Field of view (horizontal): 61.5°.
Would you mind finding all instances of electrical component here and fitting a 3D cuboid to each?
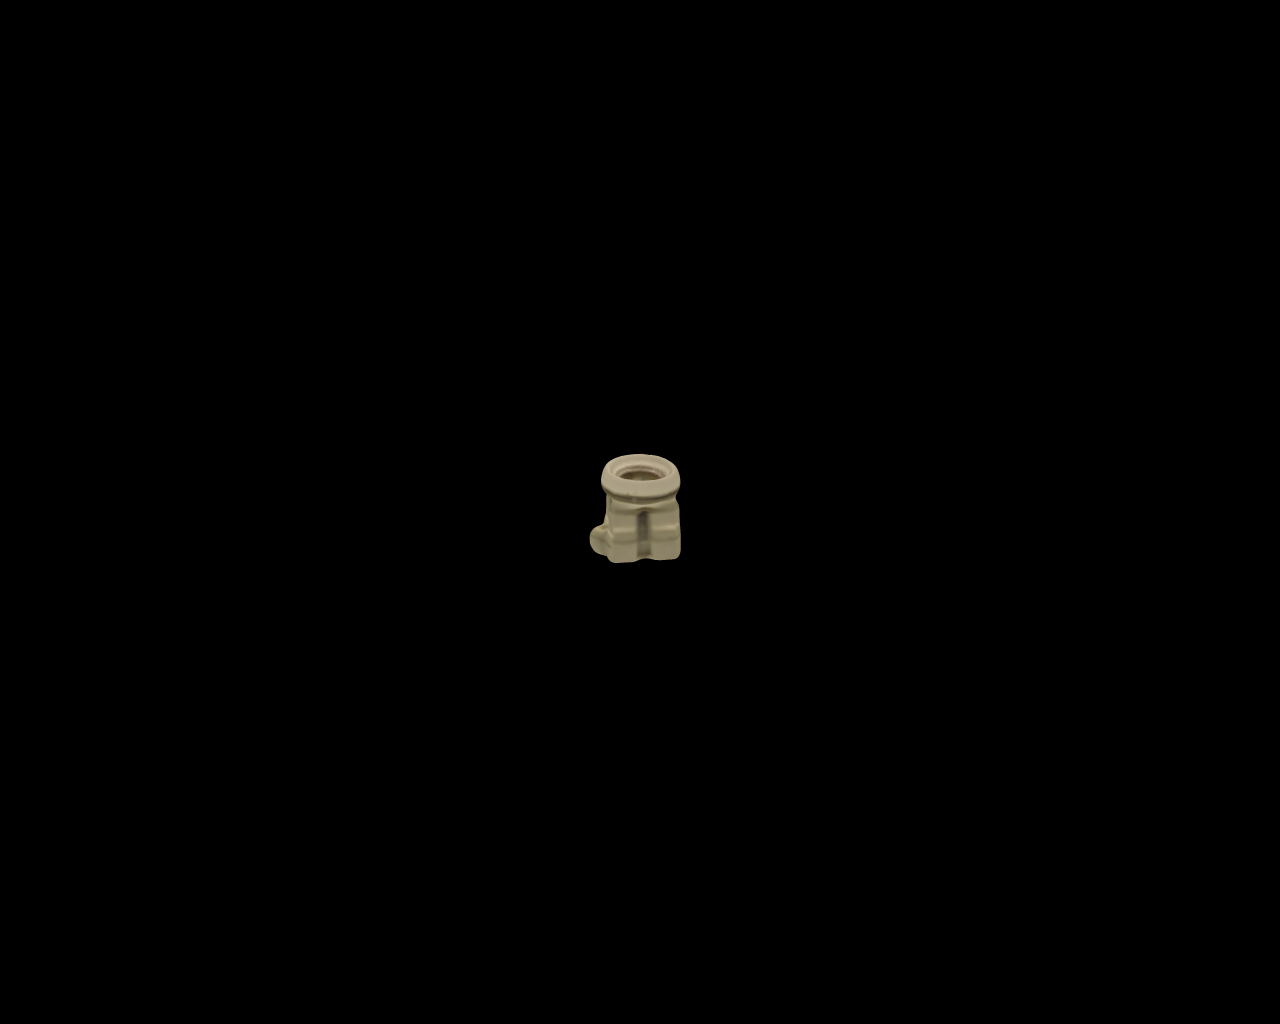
[{"bbox_3d":[0.001,-0.003,0.650,0.066,0.055,0.048,-4,28,-7],"label":"electrical component"}]
